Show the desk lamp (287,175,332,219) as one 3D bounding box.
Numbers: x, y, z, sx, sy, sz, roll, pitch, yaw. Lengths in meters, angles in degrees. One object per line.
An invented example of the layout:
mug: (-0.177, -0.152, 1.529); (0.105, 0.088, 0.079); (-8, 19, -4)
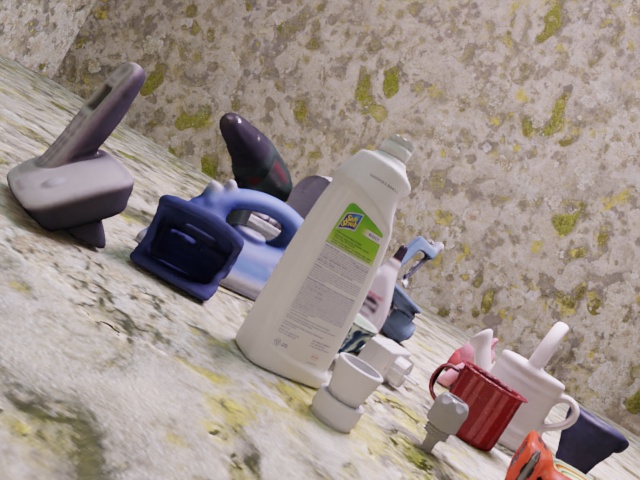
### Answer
desk lamp: (0.009, 0.004, 1.018); (0.117, 0.213, 0.204); (33, 3, 31)

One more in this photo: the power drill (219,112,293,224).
power drill: (-0.131, -0.071, 0.901); (0.075, 0.208, 0.230); (32, 3, 23)

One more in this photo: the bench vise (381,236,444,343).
bench vise: (0.140, 0.072, 1.142); (0.208, 0.219, 0.121); (30, 3, -21)

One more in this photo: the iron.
iron: (-0.104, -0.010, 0.788); (0.259, 0.141, 0.118); (29, 3, -38)

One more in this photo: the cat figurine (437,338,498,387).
cat figurine: (0.273, 0.219, 1.019); (0.067, 0.118, 0.128); (32, 3, 23)

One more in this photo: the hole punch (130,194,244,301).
hole punch: (-0.145, 0.003, 0.645); (0.109, 0.091, 0.101); (31, 3, -7)

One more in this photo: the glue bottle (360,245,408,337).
glue bottle: (0.097, 0.083, 0.966); (0.078, 0.173, 0.037); (31, 3, 6)

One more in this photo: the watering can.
watering can: (0.300, 0.200, 0.847); (0.172, 0.194, 0.101); (31, 3, 6)

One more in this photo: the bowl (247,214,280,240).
bowl: (-0.124, 0.001, 1.070); (0.167, 0.075, 0.167); (31, 3, -1)

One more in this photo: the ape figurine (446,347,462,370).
ape figurine: (0.305, 0.244, 1.176); (0.078, 0.092, 0.076); (31, 3, -7)

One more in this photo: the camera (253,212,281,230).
camera: (-0.095, -0.007, 1.256); (0.143, 0.101, 0.136); (30, 3, -13)

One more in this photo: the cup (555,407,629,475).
cup: (0.436, 0.336, 0.928); (0.118, 0.095, 0.091); (30, 3, -13)

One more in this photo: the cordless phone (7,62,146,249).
cordless phone: (-0.229, -0.099, 0.585); (0.094, 0.185, 0.147); (28, 4, -45)
